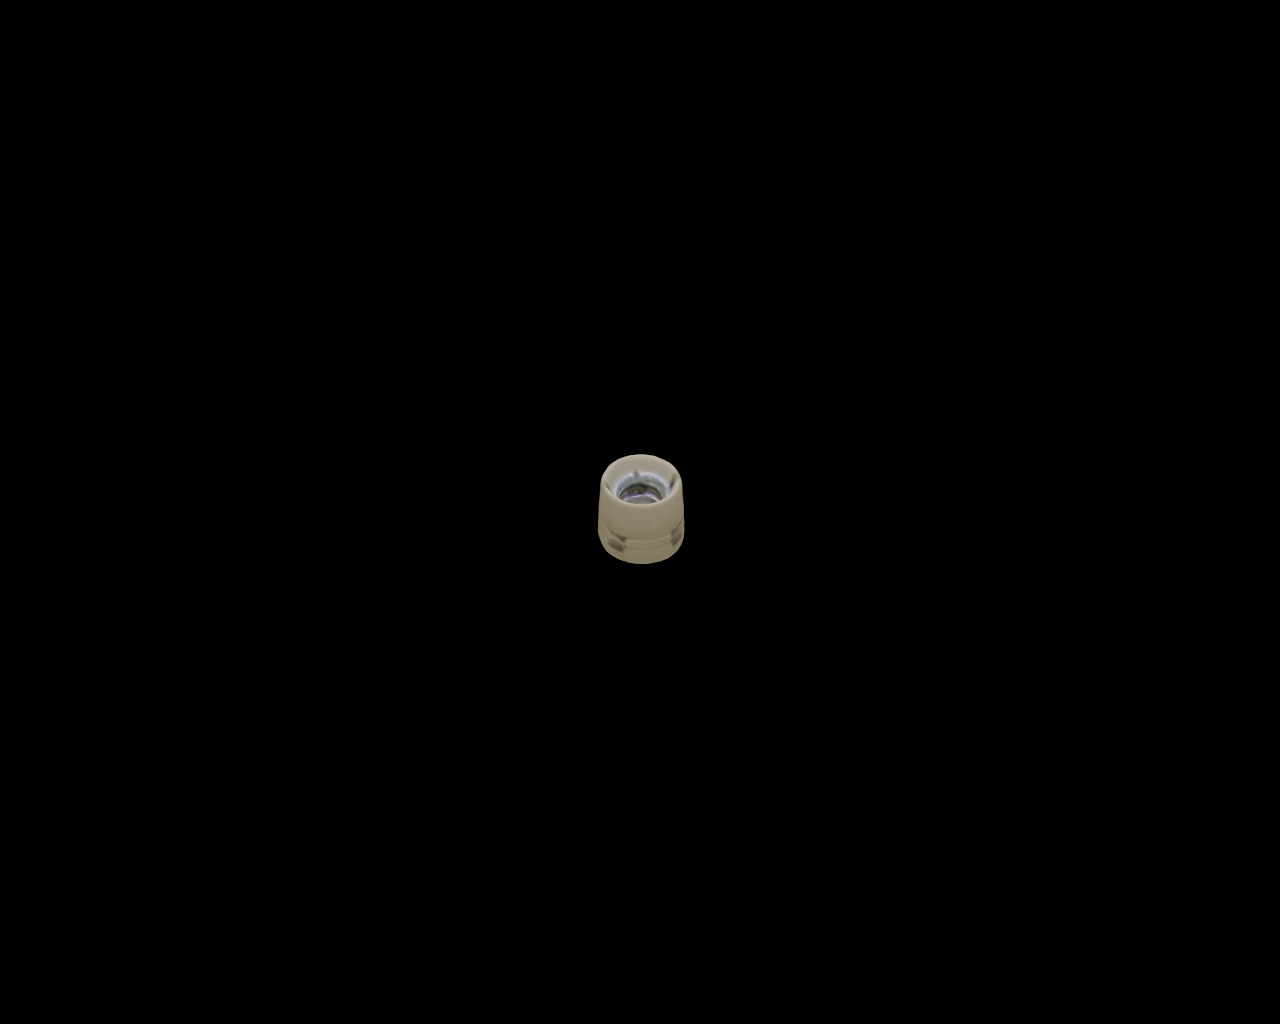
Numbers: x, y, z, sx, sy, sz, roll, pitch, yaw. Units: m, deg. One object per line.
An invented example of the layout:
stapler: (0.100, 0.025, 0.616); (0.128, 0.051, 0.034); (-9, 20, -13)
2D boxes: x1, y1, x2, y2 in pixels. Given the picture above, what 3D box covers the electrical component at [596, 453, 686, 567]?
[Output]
electrical component: (0.001, -0.003, 0.650); (0.055, 0.047, 0.055); (0, 43, 0)
